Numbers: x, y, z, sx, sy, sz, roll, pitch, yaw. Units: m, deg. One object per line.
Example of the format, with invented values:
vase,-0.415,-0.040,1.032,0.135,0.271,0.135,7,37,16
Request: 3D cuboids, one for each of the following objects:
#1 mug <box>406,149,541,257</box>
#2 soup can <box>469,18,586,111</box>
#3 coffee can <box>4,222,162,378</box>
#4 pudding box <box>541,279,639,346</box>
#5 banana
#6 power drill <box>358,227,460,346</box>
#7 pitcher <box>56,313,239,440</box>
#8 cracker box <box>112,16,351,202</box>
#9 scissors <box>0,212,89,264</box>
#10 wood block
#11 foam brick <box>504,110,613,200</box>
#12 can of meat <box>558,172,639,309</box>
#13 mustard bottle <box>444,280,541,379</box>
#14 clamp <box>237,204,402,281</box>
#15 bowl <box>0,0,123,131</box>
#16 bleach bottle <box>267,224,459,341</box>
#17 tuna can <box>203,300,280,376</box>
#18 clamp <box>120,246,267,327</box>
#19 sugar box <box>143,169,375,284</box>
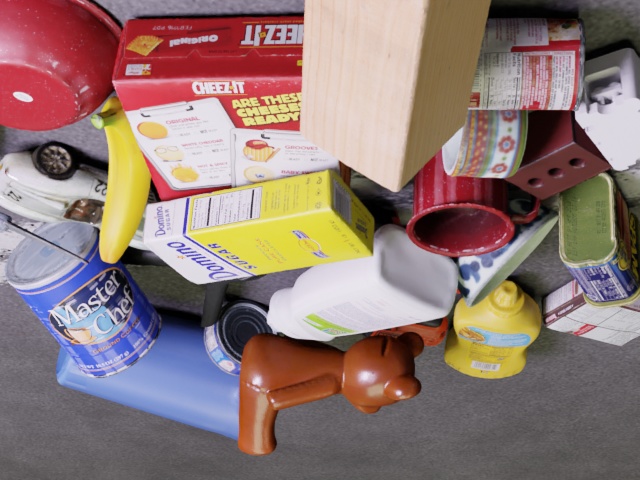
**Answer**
mug,0.135,-0.042,0.937,0.117,0.081,0.093,2,151,4
soup can,0.140,-0.130,0.790,0.102,0.068,0.068,1,151,6
coffee can,-0.240,0.058,1.094,0.103,0.102,0.140,-11,129,24
pudding box,0.316,0.077,1.179,0.113,0.039,0.090,13,150,-21
banana,-0.173,-0.060,0.924,0.037,0.069,0.198,32,146,18
power drill,0.074,0.052,1.147,0.184,0.057,0.188,11,152,-13
pitcher,-0.190,0.151,1.299,0.242,0.145,0.149,18,136,-17
cracker box,-0.062,-0.092,0.880,0.164,0.072,0.214,0,150,6
scissors,-0.315,-0.030,1.004,0.202,0.016,0.096,19,156,21
wood block,0.049,-0.143,0.687,0.090,0.090,0.206,33,147,21
foam brick,0.198,-0.077,0.896,0.052,0.051,0.078,24,146,-32
can of meat,0.256,-0.001,0.979,0.058,0.102,0.083,-11,146,27
mustard bottle,0.198,0.096,1.207,0.096,0.058,0.192,9,152,4
clamp,-0.007,0.001,1.041,0.171,0.039,0.120,-2,158,-18
bowl,-0.231,-0.133,0.841,0.162,0.055,0.162,2,152,1
bleach bottle,0.019,0.055,1.049,0.102,0.068,0.251,29,153,-26
tuna can,-0.090,0.114,1.246,0.086,0.086,0.034,18,147,-25
clamp,-0.110,0.027,1.132,0.210,0.036,0.164,-19,135,32
sugar box,-0.052,-0.008,0.907,0.176,0.048,0.093,-12,149,22
